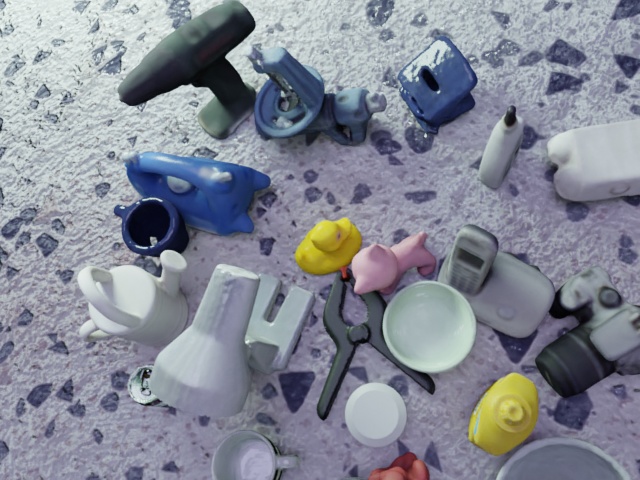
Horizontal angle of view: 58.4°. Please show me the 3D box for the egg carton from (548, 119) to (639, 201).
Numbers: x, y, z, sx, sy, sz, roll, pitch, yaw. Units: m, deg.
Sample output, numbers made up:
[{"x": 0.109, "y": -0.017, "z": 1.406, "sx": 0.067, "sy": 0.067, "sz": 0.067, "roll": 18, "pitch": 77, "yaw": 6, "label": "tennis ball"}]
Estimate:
[{"x": 0.401, "y": -0.109, "z": 0.802, "sx": 0.150, "sy": 0.069, "sz": 0.107, "roll": -9, "pitch": 71, "yaw": 8, "label": "egg carton"}]

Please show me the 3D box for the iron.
[{"x": -0.216, "y": -0.095, "z": 0.877, "sx": 0.257, "sy": 0.142, "sz": 0.119, "roll": 14, "pitch": 76, "yaw": 15, "label": "iron"}]

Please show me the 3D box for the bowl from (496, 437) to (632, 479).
[{"x": 0.288, "y": 0.322, "z": 0.683, "sx": 0.167, "sy": 0.075, "sz": 0.167, "roll": -3, "pitch": 72, "yaw": 10, "label": "bowl"}]

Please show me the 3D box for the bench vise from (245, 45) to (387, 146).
[{"x": -0.015, "y": -0.224, "z": 0.838, "sx": 0.207, "sy": 0.220, "sz": 0.121, "roll": -15, "pitch": 70, "yaw": 6, "label": "bench vise"}]

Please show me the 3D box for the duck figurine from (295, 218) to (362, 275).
[{"x": 0.008, "y": 0.003, "z": 0.833, "sx": 0.104, "sy": 0.086, "sz": 0.077, "roll": -29, "pitch": 69, "yaw": 1, "label": "duck figurine"}]

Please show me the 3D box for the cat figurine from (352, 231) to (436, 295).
[{"x": 0.096, "y": 0.028, "z": 0.791, "sx": 0.128, "sy": 0.118, "sz": 0.067, "roll": -31, "pitch": 69, "yaw": 0, "label": "cat figurine"}]

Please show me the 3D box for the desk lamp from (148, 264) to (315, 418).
[{"x": -0.110, "y": 0.124, "z": 0.748, "sx": 0.117, "sy": 0.214, "sz": 0.203, "roll": 20, "pitch": 77, "yaw": 16, "label": "desk lamp"}]

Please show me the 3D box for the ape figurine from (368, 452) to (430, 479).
[{"x": 0.097, "y": 0.306, "z": 0.715, "sx": 0.077, "sy": 0.092, "sz": 0.076, "roll": 3, "pitch": 73, "yaw": 12, "label": "ape figurine"}]

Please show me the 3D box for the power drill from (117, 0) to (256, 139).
[{"x": -0.180, "y": -0.247, "z": 0.883, "sx": 0.075, "sy": 0.209, "sz": 0.230, "roll": 40, "pitch": 83, "yaw": 20, "label": "power drill"}]

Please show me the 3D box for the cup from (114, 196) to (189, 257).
[{"x": -0.254, "y": -0.014, "z": 0.883, "sx": 0.117, "sy": 0.095, "sz": 0.092, "roll": 23, "pitch": 78, "yaw": 17, "label": "cup"}]

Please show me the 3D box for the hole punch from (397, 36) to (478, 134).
[{"x": 0.177, "y": -0.236, "z": 0.874, "sx": 0.101, "sy": 0.091, "sz": 0.108, "roll": -29, "pitch": 69, "yaw": 1, "label": "hole punch"}]

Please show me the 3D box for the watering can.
[{"x": -0.264, "y": 0.081, "z": 0.802, "sx": 0.100, "sy": 0.194, "sz": 0.173, "roll": 29, "pitch": 80, "yaw": 18, "label": "watering can"}]

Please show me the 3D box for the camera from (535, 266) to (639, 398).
[{"x": 0.337, "y": 0.123, "z": 0.723, "sx": 0.137, "sy": 0.101, "sz": 0.143, "roll": -33, "pitch": 69, "yaw": -1, "label": "camera"}]

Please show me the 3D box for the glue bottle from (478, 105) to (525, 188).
[{"x": 0.253, "y": -0.137, "z": 0.784, "sx": 0.037, "sy": 0.173, "sz": 0.078, "roll": 29, "pitch": 80, "yaw": 18, "label": "glue bottle"}]

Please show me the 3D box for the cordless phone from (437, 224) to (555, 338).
[{"x": 0.225, "y": 0.048, "z": 0.724, "sx": 0.147, "sy": 0.185, "sz": 0.094, "roll": 26, "pitch": 79, "yaw": 18, "label": "cordless phone"}]
